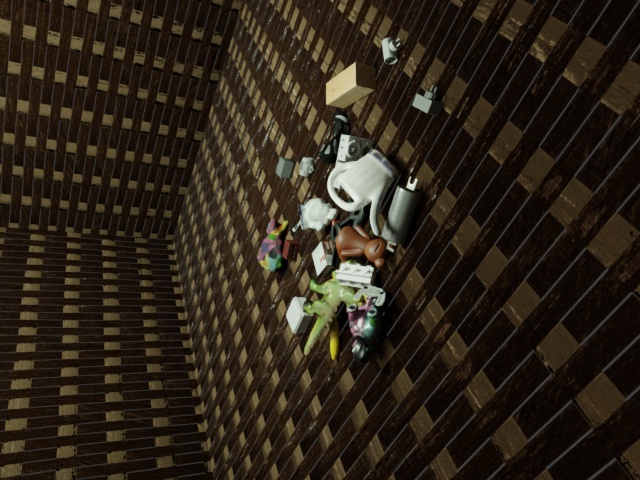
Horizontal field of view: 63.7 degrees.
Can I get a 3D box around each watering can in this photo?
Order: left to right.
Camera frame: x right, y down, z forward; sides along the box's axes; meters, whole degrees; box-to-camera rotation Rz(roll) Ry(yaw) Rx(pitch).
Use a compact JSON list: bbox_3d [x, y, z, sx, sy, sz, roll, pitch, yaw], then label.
[{"bbox_3d":[0.161,-0.164,1.640,0.224,0.102,0.354,-40,46,-1],"label":"watering can"}]

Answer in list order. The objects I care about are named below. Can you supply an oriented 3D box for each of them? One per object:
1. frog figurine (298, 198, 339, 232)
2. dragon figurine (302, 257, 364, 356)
[{"bbox_3d":[0.006,-0.102,2.020,0.159,0.121,0.140,-11,61,23],"label":"frog figurine"},{"bbox_3d":[0.064,0.233,1.804,0.243,0.121,0.412,7,85,51],"label":"dragon figurine"}]
